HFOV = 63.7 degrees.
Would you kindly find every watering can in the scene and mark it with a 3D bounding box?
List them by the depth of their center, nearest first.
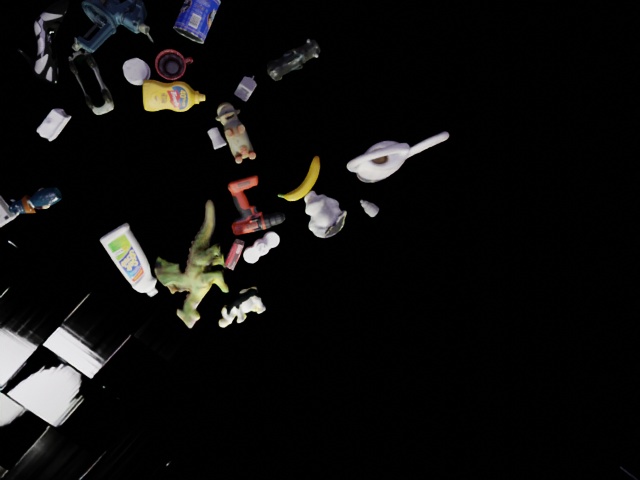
[{"bbox_3d":[0.252,-0.283,1.751,0.348,0.222,0.104,-16,84,-10],"label":"watering can"}]

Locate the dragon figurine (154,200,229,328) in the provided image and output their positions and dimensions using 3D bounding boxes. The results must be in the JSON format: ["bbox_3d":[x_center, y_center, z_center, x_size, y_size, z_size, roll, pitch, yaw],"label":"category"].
[{"bbox_3d":[-0.437,0.084,1.723,0.243,0.122,0.410,-9,90,-2],"label":"dragon figurine"}]

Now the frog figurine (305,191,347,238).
[{"bbox_3d":[0.005,-0.090,1.798,0.161,0.122,0.136,39,99,22],"label":"frog figurine"}]
